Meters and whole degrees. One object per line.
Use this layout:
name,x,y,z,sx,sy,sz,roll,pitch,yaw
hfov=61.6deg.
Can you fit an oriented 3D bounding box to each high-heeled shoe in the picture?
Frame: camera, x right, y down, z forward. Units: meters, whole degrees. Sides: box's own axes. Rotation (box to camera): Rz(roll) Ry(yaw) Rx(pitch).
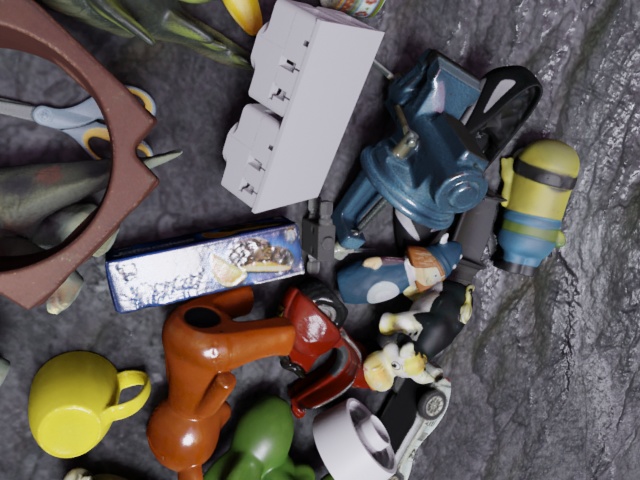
high-heeled shoe,0.168,-0.075,0.618,0.086,0.145,0.248,14,98,-22

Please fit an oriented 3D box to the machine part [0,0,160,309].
machine part,-0.241,-0.065,0.397,0.201,0.087,0.201,44,82,-19

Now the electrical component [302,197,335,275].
electrical component,-0.001,-0.002,0.616,0.021,0.063,0.094,-2,104,-20

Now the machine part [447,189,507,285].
machine part,0.191,-0.003,0.703,0.084,0.039,0.138,20,96,-18

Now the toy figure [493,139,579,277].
toy figure,0.282,-0.040,0.700,0.082,0.089,0.180,9,96,-31

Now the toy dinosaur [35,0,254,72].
toy dinosaur,-0.188,-0.221,0.427,0.471,0.199,0.105,9,113,-55

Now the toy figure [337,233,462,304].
toy figure,0.099,0.039,0.646,0.155,0.064,0.058,-15,75,7

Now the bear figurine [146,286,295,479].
bear figurine,-0.118,0.161,0.584,0.132,0.120,0.195,-12,121,-39

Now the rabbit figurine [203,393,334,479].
rabbit figurine,-0.064,0.271,0.623,0.159,0.121,0.170,-17,91,-39

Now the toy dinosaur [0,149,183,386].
toy dinosaur,-0.323,0.019,0.479,0.192,0.131,0.405,41,80,-24

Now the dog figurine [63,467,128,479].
dog figurine,-0.184,0.313,0.613,0.190,0.121,0.172,-15,111,-32

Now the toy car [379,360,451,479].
toy car,0.105,0.251,0.706,0.056,0.074,0.201,28,91,-32

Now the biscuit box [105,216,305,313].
biscuit box,-0.122,0.023,0.578,0.203,0.063,0.059,-13,105,-18

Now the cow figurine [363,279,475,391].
cow figurine,0.123,0.113,0.639,0.167,0.098,0.068,-52,123,-35

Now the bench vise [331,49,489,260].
bench vise,0.079,-0.079,0.589,0.129,0.224,0.240,11,131,-38

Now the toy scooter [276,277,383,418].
toy scooter,-0.006,0.139,0.643,0.135,0.075,0.183,-42,117,-6
